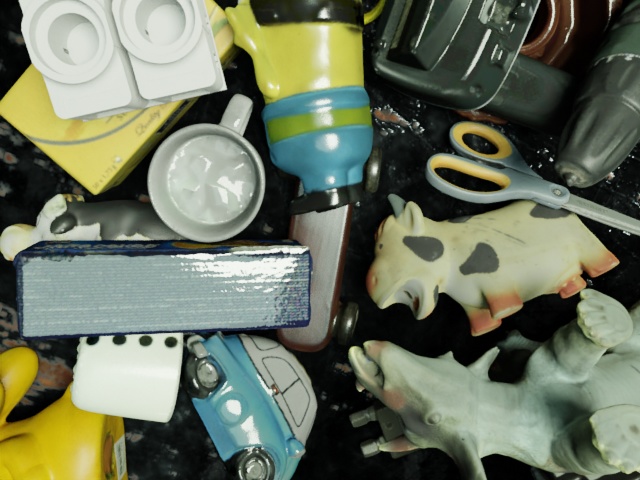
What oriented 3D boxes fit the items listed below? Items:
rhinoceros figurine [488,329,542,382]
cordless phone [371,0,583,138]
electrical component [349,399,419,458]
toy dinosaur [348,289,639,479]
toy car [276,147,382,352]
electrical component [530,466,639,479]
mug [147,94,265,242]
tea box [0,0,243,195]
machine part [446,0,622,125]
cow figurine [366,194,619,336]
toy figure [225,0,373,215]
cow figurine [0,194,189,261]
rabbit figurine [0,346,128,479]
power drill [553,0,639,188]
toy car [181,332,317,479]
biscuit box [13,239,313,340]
[{"bbox_3d":[0.208,0.134,0.507,0.190,0.073,0.112,-19,105,-1],"label":"rhinoceros figurine"},{"bbox_3d":[0.141,-0.156,0.387,0.184,0.089,0.146,15,103,-19],"label":"cordless phone"},{"bbox_3d":[0.080,0.179,0.532,0.094,0.021,0.063,-19,103,0],"label":"electrical component"},{"bbox_3d":[0.229,0.114,0.414,0.405,0.192,0.131,-5,59,-17],"label":"toy dinosaur"},{"bbox_3d":[-0.001,-0.001,0.467,0.089,0.053,0.202,9,98,6],"label":"toy car"},{"bbox_3d":[0.274,0.212,0.509,0.134,0.115,0.058,-25,99,2],"label":"electrical component"},{"bbox_3d":[-0.081,-0.060,0.421,0.081,0.107,0.109,16,97,-9],"label":"mug"},{"bbox_3d":[-0.148,-0.130,0.419,0.098,0.068,0.169,41,98,-12],"label":"tea box"},{"bbox_3d":[0.157,-0.182,0.439,0.179,0.056,0.179,-1,104,-4],"label":"machine part"},{"bbox_3d":[0.130,0.011,0.458,0.195,0.085,0.127,-18,63,-13],"label":"cow figurine"},{"bbox_3d":[-0.002,-0.110,0.388,0.089,0.082,0.180,-12,94,12],"label":"toy figure"},{"bbox_3d":[-0.171,-0.002,0.446,0.167,0.068,0.098,19,95,-12],"label":"cow figurine"},{"bbox_3d":[-0.264,0.181,0.455,0.173,0.122,0.162,-7,99,-3],"label":"rabbit figurine"},{"bbox_3d":[0.279,-0.092,0.420,0.207,0.086,0.232,34,78,-24],"label":"power drill"},{"bbox_3d":[-0.059,0.142,0.480,0.103,0.109,0.161,-26,93,-21],"label":"toy car"},{"bbox_3d":[-0.110,0.032,0.398,0.203,0.059,0.062,0,96,-12],"label":"biscuit box"}]
